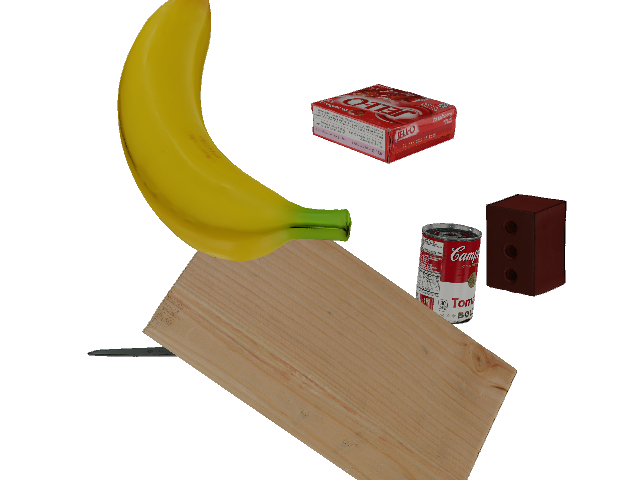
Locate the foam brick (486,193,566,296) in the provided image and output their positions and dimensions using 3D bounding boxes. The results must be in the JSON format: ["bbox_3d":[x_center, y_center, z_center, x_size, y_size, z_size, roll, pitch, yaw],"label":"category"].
[{"bbox_3d":[0.181,0.003,0.938,0.053,0.078,0.051,12,22,42],"label":"foam brick"}]

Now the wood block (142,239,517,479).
[{"bbox_3d":[0.004,0.070,0.674,0.206,0.090,0.090,35,-31,-4],"label":"wood block"}]

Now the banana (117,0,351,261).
[{"bbox_3d":[-0.055,-0.050,0.471,0.069,0.037,0.198,-13,45,-18],"label":"banana"}]

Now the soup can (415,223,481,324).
[{"bbox_3d":[0.146,0.038,1.224,0.068,0.102,0.068,3,15,-1],"label":"soup can"}]

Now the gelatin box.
[{"bbox_3d":[0.049,-0.093,0.825,0.073,0.030,0.089,-21,31,-35],"label":"gelatin box"}]

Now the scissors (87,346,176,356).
[{"bbox_3d":[-0.081,0.082,0.887,0.202,0.016,0.096,6,27,10],"label":"scissors"}]
